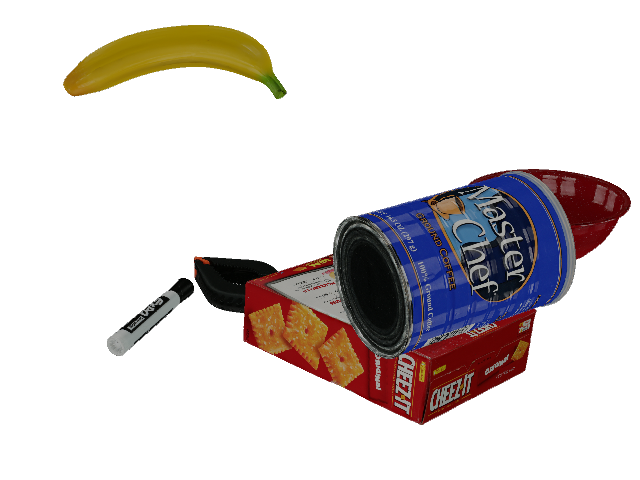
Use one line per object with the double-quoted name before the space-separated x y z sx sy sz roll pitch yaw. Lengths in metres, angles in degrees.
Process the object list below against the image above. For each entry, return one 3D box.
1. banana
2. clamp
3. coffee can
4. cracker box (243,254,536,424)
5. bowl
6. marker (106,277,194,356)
"banana" -0.130 -0.163 0.960 0.197 0.069 0.037 -1 -33 -4
"clamp" -0.065 0.065 1.194 0.210 0.036 0.164 16 29 24
"coffee can" 0.094 0.016 0.761 0.140 0.103 0.103 -16 7 -24
"cracker box" 0.060 0.079 0.976 0.214 0.072 0.163 21 26 38
"bowl" 0.221 -0.020 1.057 0.162 0.055 0.162 -1 23 0
"marker" -0.150 0.066 0.960 0.020 0.020 0.121 0 24 28
